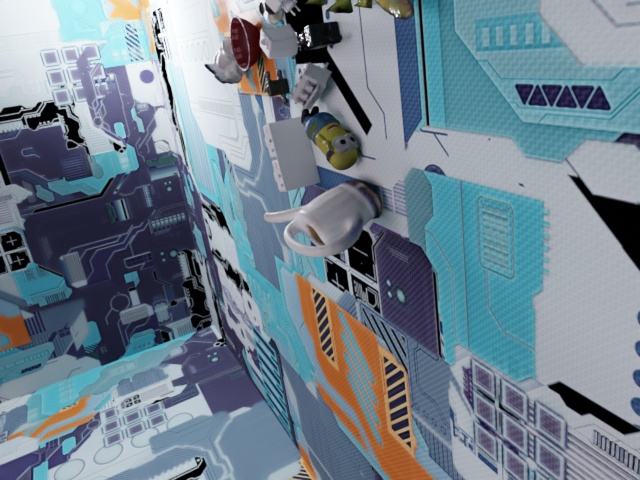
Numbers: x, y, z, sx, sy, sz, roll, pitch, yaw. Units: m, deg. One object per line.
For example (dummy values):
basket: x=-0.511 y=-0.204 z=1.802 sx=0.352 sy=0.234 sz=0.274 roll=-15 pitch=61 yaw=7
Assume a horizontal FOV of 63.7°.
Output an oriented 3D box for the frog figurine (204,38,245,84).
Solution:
frog figurine: x=-0.285 y=-0.593 z=1.676 sx=0.157 sy=0.122 sz=0.140 roll=-49 pitch=44 yaw=21

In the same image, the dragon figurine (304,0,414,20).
dragon figurine: x=0.061 y=-0.529 z=0.903 sx=0.416 sy=0.123 sz=0.238 roll=41 pitch=134 yaw=49

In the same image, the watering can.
watering can: x=0.004 y=-0.061 z=1.203 sx=0.351 sy=0.226 sz=0.102 roll=33 pitch=152 yaw=58
